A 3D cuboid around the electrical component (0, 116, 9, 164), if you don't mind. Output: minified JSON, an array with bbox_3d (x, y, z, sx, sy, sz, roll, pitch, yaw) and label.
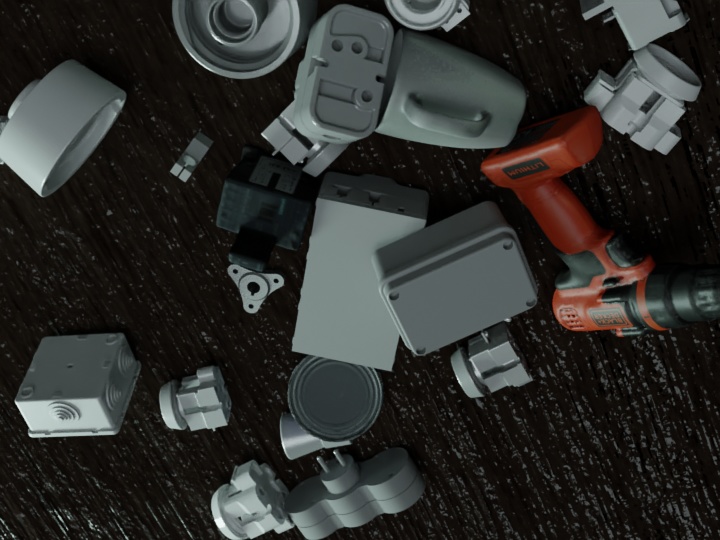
[{"bbox_3d":[-0.326,-0.105,0.911,0.066,0.055,0.048,6,119,6],"label":"electrical component"}]

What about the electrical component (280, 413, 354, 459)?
[{"bbox_3d":[-0.038,0.152,1.016,0.065,0.044,0.044,-11,116,10],"label":"electrical component"}]

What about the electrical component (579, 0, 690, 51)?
[{"bbox_3d":[0.204,-0.199,0.782,0.081,0.042,0.063,-25,114,22],"label":"electrical component"}]

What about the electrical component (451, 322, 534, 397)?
[{"bbox_3d":[0.114,0.083,0.951,0.055,0.048,0.066,-27,112,13],"label":"electrical component"}]

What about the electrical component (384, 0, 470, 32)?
[{"bbox_3d":[0.048,-0.210,0.792,0.058,0.057,0.078,-35,108,24],"label":"electrical component"}]

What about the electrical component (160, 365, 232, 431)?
[{"bbox_3d":[-0.156,0.124,1.017,0.055,0.048,0.066,-12,116,7],"label":"electrical component"}]

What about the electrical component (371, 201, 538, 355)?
[{"bbox_3d":[0.074,0.007,0.845,0.113,0.057,0.078,-24,123,4],"label":"electrical component"}]

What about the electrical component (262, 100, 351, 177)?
[{"bbox_3d":[-0.041,-0.109,0.870,0.055,0.048,0.066,45,116,-7],"label":"electrical component"}]

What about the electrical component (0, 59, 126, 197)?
[{"bbox_3d":[-0.246,-0.119,0.864,0.060,0.108,0.108,38,118,-5],"label":"electrical component"}]

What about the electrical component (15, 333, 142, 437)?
[{"bbox_3d":[-0.260,0.104,0.992,0.100,0.099,0.048,-4,131,11],"label":"electrical component"}]

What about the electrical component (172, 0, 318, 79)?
[{"bbox_3d":[-0.090,-0.198,0.819,0.108,0.060,0.108,4,119,7],"label":"electrical component"}]

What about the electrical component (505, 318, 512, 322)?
[{"bbox_3d":[0.096,0.023,0.921,0.079,0.043,0.077,18,120,-1],"label":"electrical component"}]

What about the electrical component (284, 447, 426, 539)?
[{"bbox_3d":[-0.014,0.203,1.033,0.138,0.052,0.073,-24,113,20],"label":"electrical component"}]

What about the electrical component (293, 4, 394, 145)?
[{"bbox_3d":[-0.015,-0.146,0.817,0.054,0.059,0.095,12,86,-18],"label":"electrical component"}]

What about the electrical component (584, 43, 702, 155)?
[{"bbox_3d":[0.217,-0.132,0.808,0.078,0.058,0.057,32,121,-8],"label":"electrical component"}]

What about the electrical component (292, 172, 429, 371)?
[{"bbox_3d":[0.000,0.000,0.912,0.089,0.061,0.150,12,120,1],"label":"electrical component"}]

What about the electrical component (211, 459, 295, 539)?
[{"bbox_3d":[-0.109,0.231,1.061,0.057,0.058,0.078,-28,111,19],"label":"electrical component"}]
